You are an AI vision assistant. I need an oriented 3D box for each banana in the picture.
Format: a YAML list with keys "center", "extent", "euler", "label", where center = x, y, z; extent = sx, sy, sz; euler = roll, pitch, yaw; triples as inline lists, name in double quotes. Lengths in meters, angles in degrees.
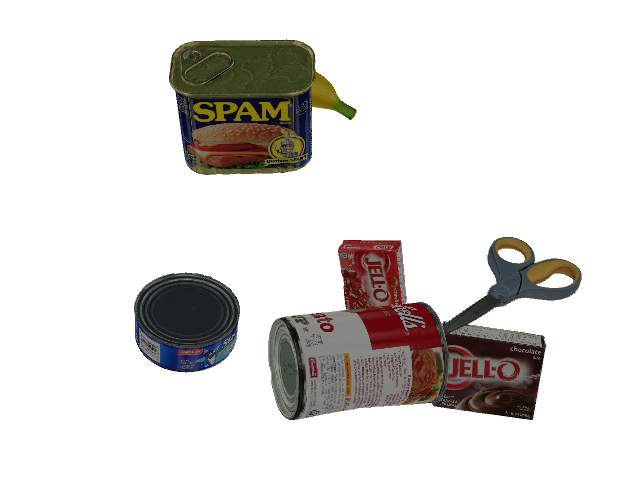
- center: [-0.035, -0.133, 0.984]
  extent: [0.070, 0.037, 0.197]
  euler: [37, 28, 20]
  label: "banana"

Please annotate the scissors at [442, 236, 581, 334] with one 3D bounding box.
- center: [0.151, 0.036, 0.948]
  extent: [0.201, 0.016, 0.096]
  euler: [-10, 39, -36]
  label: "scissors"

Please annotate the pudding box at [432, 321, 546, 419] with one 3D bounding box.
- center: [0.182, 0.141, 1.158]
  extent: [0.113, 0.090, 0.039]
  euler: [6, 23, 4]
  label: "pudding box"

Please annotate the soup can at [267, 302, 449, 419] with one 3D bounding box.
- center: [0.023, 0.079, 0.698]
  extent: [0.102, 0.068, 0.069]
  euler: [-4, 1, -19]
  label: "soup can"

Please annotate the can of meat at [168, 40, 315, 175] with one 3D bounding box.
- center: [-0.054, -0.095, 0.776]
  extent: [0.102, 0.057, 0.084]
  euler: [-1, -40, 0]
  label: "can of meat"

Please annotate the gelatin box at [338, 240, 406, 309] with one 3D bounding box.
- center: [0.064, 0.043, 1.298]
  extent: [0.073, 0.089, 0.030]
  euler: [2, 30, 17]
  label: "gelatin box"

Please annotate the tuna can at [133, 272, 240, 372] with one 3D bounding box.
- center: [-0.110, 0.067, 0.876]
  extent: [0.086, 0.034, 0.086]
  euler: [5, 40, -4]
  label: "tuna can"
